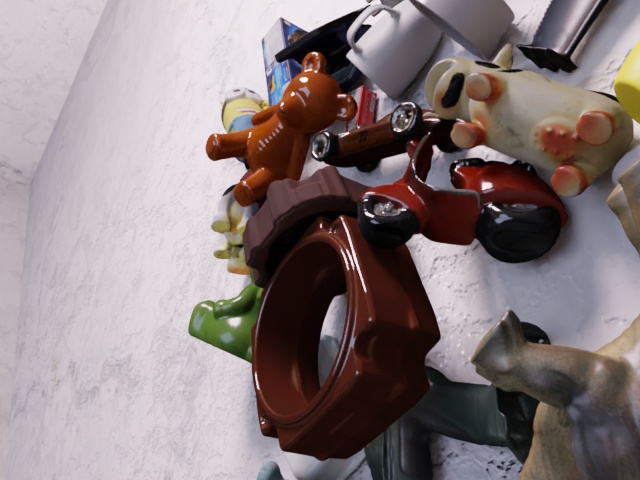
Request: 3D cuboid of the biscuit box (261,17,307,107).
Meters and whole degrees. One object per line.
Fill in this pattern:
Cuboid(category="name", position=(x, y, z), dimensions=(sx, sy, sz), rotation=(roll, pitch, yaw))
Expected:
Cuboid(category="biscuit box", position=(-0.045, -0.257, 0.855), dimensions=(0.059, 0.062, 0.203), rotation=(-36, 52, 39))

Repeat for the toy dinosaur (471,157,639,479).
Cuboid(category="toy dinosaur", position=(0.191, 0.112, 0.326), dimensions=(0.199, 0.105, 0.471), rotation=(40, 106, 26))

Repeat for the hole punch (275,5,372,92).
Cuboid(category="hole punch", position=(0.018, -0.259, 0.762), dimensions=(0.116, 0.092, 0.142), rotation=(-43, 17, -34))

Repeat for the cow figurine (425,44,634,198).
Cuboid(category="cow figurine", position=(0.178, -0.118, 0.480), dimensions=(0.195, 0.127, 0.085), rotation=(34, 129, 35))

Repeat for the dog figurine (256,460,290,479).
Cuboid(category="dog figurine", position=(0.021, 0.328, 0.531), dimensions=(0.219, 0.191, 0.108), rotation=(14, 50, 30))

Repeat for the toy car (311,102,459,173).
Cuboid(category="toy car", position=(0.076, -0.120, 0.626), dimensions=(0.202, 0.089, 0.053), rotation=(-8, 75, 52))

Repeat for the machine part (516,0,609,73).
Cuboid(category="machine part", position=(0.244, -0.221, 0.489), dimensions=(0.138, 0.039, 0.084), rotation=(-58, 45, 19))

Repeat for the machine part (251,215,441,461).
Cuboid(category="machine part", position=(0.010, 0.092, 0.532), dimensions=(0.201, 0.087, 0.202), rotation=(-52, 32, 32))

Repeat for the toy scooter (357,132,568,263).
Cuboid(category="toy scooter", position=(0.129, -0.048, 0.504), dimensions=(0.075, 0.184, 0.135), rotation=(85, -168, -46))

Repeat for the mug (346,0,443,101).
Cuboid(category="mug", position=(0.088, -0.242, 0.648), dimensions=(0.107, 0.109, 0.081), rotation=(-46, 38, 14))

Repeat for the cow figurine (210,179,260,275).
Cuboid(category="cow figurine", position=(-0.125, -0.016, 0.835), dimensions=(0.167, 0.068, 0.098), rotation=(102, 175, -57))

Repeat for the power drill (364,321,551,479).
Cuboid(category="power drill", position=(0.107, 0.126, 0.509), dimensions=(0.207, 0.086, 0.232), rotation=(-18, 64, 44))

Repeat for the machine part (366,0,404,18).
Cuboid(category="machine part", position=(0.143, -0.341, 0.628), dimensions=(0.243, 0.079, 0.079), rotation=(-24, 60, 45))

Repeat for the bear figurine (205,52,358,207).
Cuboid(category="bear figurine", position=(-0.051, -0.148, 0.726), dimensions=(0.120, 0.132, 0.196), rotation=(58, 141, 6))

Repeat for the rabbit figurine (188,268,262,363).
Cuboid(category="rabbit figurine", position=(-0.087, 0.081, 0.750), dimensions=(0.159, 0.121, 0.170), rotation=(-1, 62, 59))

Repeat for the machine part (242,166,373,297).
Cuboid(category="machine part", position=(-0.001, -0.002, 0.624), dimensions=(0.179, 0.179, 0.056), rotation=(-50, 40, 30))

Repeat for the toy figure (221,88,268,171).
Cuboid(category="toy figure", position=(-0.129, -0.189, 0.926), dimensions=(0.089, 0.082, 0.180), rotation=(-44, 49, 32))
